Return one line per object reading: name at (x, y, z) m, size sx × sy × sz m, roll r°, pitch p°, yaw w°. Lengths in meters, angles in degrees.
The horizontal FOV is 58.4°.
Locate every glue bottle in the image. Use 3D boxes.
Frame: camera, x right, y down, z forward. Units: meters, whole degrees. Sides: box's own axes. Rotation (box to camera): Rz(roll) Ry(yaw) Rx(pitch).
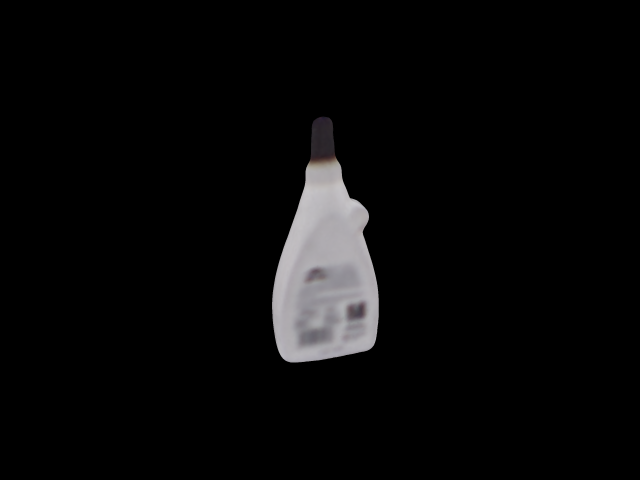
glue bottle at (0.004, 0.001, 0.400) m, size 0.078 × 0.173 × 0.037 m, roll -6°, pitch 23°, yaw -14°
